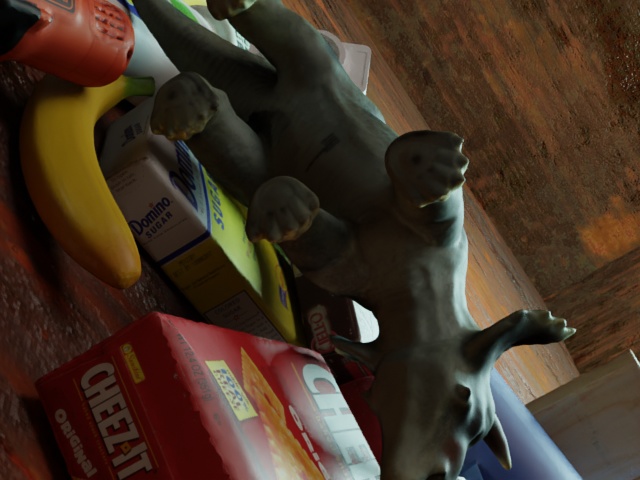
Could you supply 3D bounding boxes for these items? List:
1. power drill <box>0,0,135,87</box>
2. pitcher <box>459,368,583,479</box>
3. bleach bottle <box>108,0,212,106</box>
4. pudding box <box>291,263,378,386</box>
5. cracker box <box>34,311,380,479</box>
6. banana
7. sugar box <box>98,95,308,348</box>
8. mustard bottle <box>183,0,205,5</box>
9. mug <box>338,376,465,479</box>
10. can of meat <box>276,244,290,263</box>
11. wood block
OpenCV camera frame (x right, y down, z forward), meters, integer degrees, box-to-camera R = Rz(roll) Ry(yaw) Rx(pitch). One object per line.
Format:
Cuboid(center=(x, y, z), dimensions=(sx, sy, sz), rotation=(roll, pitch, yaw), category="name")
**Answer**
Cuboid(center=(-0.178, -0.177, 0.526), dimensions=(0.184, 0.057, 0.187), rotation=(19, 54, -51), category="power drill")
Cuboid(center=(0.147, 0.211, 0.830), dimensions=(0.243, 0.144, 0.149), rotation=(55, -33, 12), category="pitcher")
Cuboid(center=(-0.147, -0.149, 0.689), dimensions=(0.102, 0.068, 0.250), rotation=(65, 16, 21), category="bleach bottle")
Cuboid(center=(0.016, 0.051, 0.712), dimensions=(0.090, 0.039, 0.113), rotation=(59, 16, -48), category="pudding box")
Cuboid(center=(-0.023, 0.127, 0.497), dimensions=(0.164, 0.072, 0.213), rotation=(63, 12, 17), category="cracker box")
Cuboid(center=(-0.122, -0.048, 0.555), dimensions=(0.198, 0.069, 0.037), rotation=(-97, -162, -52), category="banana")
Cuboid(center=(-0.069, 0.001, 0.673), dimensions=(0.176, 0.048, 0.093), rotation=(55, 13, -27), category="sugar box")
Cuboid(center=(-0.124, -0.228, 0.973), dimensions=(0.096, 0.058, 0.191), rotation=(57, 11, 21), category="mustard bottle")
Cuboid(center=(0.030, 0.144, 0.660), dimensions=(0.117, 0.093, 0.081), rotation=(95, -29, -54), category="mug")
Cuboid(center=(-0.006, 0.001, 0.905), dimensions=(0.083, 0.057, 0.102), rotation=(45, 18, -41), category="can of meat")
Cuboid(center=(0.208, 0.189, 0.947), dimensions=(0.090, 0.206, 0.090), rotation=(61, 12, 7), category="wood block")
